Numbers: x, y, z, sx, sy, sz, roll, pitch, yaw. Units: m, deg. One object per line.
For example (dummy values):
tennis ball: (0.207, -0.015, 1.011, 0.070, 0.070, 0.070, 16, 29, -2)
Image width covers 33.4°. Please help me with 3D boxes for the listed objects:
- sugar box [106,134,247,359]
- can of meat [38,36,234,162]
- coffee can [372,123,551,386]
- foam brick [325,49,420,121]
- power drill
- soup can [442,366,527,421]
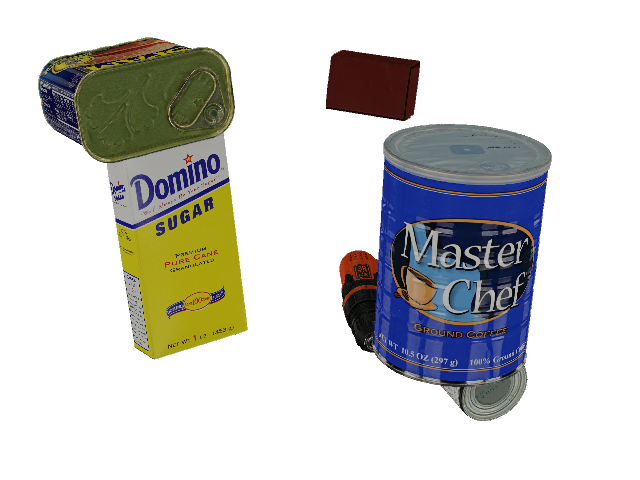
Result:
sugar box: (-0.117, 0.000, 0.882, 0.093, 0.176, 0.048, -16, 21, -30)
can of meat: (-0.119, -0.093, 0.675, 0.101, 0.057, 0.084, -18, 24, -27)
coffee can: (0.087, 0.007, 0.680, 0.103, 0.140, 0.103, 2, 22, -1)
foam brick: (0.049, -0.145, 0.996, 0.078, 0.051, 0.053, 11, 18, 13)
power drill: (0.117, 0.062, 1.193, 0.187, 0.057, 0.184, -3, 28, -3)
soup can: (0.130, 0.105, 0.951, 0.068, 0.068, 0.102, 0, 25, -25)
